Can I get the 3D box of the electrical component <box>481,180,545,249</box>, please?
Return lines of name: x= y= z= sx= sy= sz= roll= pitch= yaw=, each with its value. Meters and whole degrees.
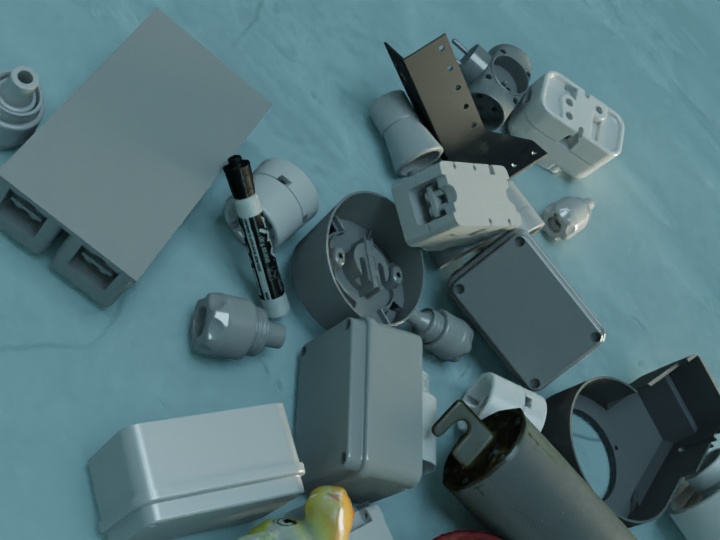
electrical component: x=0.119 y=-0.043 z=0.905 sx=0.055 sy=0.055 sz=0.047 roll=-26 pitch=80 yaw=-39

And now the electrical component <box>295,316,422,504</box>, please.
electrical component: x=-0.002 y=0.097 z=0.738 sx=0.057 sy=0.078 sz=0.113 roll=18 pitch=58 yaw=-29

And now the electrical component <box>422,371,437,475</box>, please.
electrical component: x=0.034 y=0.104 z=0.780 sx=0.043 sy=0.043 sz=0.081 roll=17 pitch=59 yaw=-26

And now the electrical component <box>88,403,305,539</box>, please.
electrical component: x=-0.099 y=0.126 z=0.658 sx=0.113 sy=0.078 sz=0.057 roll=-4 pitch=67 yaw=-35

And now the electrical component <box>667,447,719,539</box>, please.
electrical component: x=0.303 y=0.181 z=0.884 sx=0.060 sy=0.108 sz=0.108 roll=50 pitch=50 yaw=5

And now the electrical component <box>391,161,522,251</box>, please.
electrical component: x=0.070 y=-0.047 z=0.808 sx=0.089 sy=0.056 sz=0.050 roll=-3 pitch=74 yaw=-50

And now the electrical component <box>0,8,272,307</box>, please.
electrical component: x=-0.156 y=-0.077 z=0.733 sx=0.105 sy=0.060 sz=0.186 roll=40 pitch=51 yaw=-11

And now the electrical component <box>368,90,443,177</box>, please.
electrical component: x=0.035 y=-0.116 z=0.894 sx=0.044 sy=0.044 sz=0.065 roll=-17 pitch=73 yaw=-38

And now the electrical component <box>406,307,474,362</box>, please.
electrical component: x=0.057 y=0.045 z=0.826 sx=0.061 sy=0.035 sz=0.035 roll=31 pitch=53 yaw=-31

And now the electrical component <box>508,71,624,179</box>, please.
electrical component: x=0.187 y=-0.130 z=0.989 sx=0.095 sy=0.059 sz=0.053 roll=30 pitch=54 yaw=-18

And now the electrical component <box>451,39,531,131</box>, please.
electrical component: x=0.109 y=-0.177 z=0.971 sx=0.079 sy=0.044 sz=0.077 roll=39 pitch=51 yaw=-12

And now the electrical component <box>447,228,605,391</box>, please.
electrical component: x=0.130 y=0.030 z=0.849 sx=0.113 sy=0.078 sz=0.057 roll=51 pitch=7 yaw=-2

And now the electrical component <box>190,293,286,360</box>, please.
electrical component: x=-0.081 y=0.040 z=0.735 sx=0.062 sy=0.043 sz=0.043 roll=13 pitch=61 yaw=-30

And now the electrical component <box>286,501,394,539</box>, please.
electrical component: x=-0.011 y=0.187 z=0.710 sx=0.064 sy=0.042 sz=0.081 roll=-18 pitch=79 yaw=-40

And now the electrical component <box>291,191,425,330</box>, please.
electrical component: x=0.000 y=0.000 z=0.791 sx=0.099 sy=0.064 sz=0.099 roll=28 pitch=44 yaw=-31

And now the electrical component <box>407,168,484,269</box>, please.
electrical component: x=0.062 y=-0.046 z=0.874 sx=0.043 sy=0.043 sz=0.081 roll=-25 pitch=83 yaw=-39

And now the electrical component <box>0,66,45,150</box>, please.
electrical component: x=-0.227 y=-0.109 z=0.700 sx=0.043 sy=0.062 sz=0.043 roll=15 pitch=60 yaw=-27

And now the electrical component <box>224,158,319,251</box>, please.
electrical component: x=-0.066 y=-0.046 z=0.783 sx=0.055 sy=0.055 sz=0.047 roll=46 pitch=54 yaw=-6

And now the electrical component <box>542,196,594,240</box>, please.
electrical component: x=0.191 y=-0.050 z=0.969 sx=0.061 sy=0.035 sz=0.035 roll=-28 pitch=85 yaw=-42

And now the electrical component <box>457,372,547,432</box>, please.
electrical component: x=0.107 y=0.110 z=0.820 sx=0.047 sy=0.055 sz=0.055 roll=30 pitch=54 yaw=-14
